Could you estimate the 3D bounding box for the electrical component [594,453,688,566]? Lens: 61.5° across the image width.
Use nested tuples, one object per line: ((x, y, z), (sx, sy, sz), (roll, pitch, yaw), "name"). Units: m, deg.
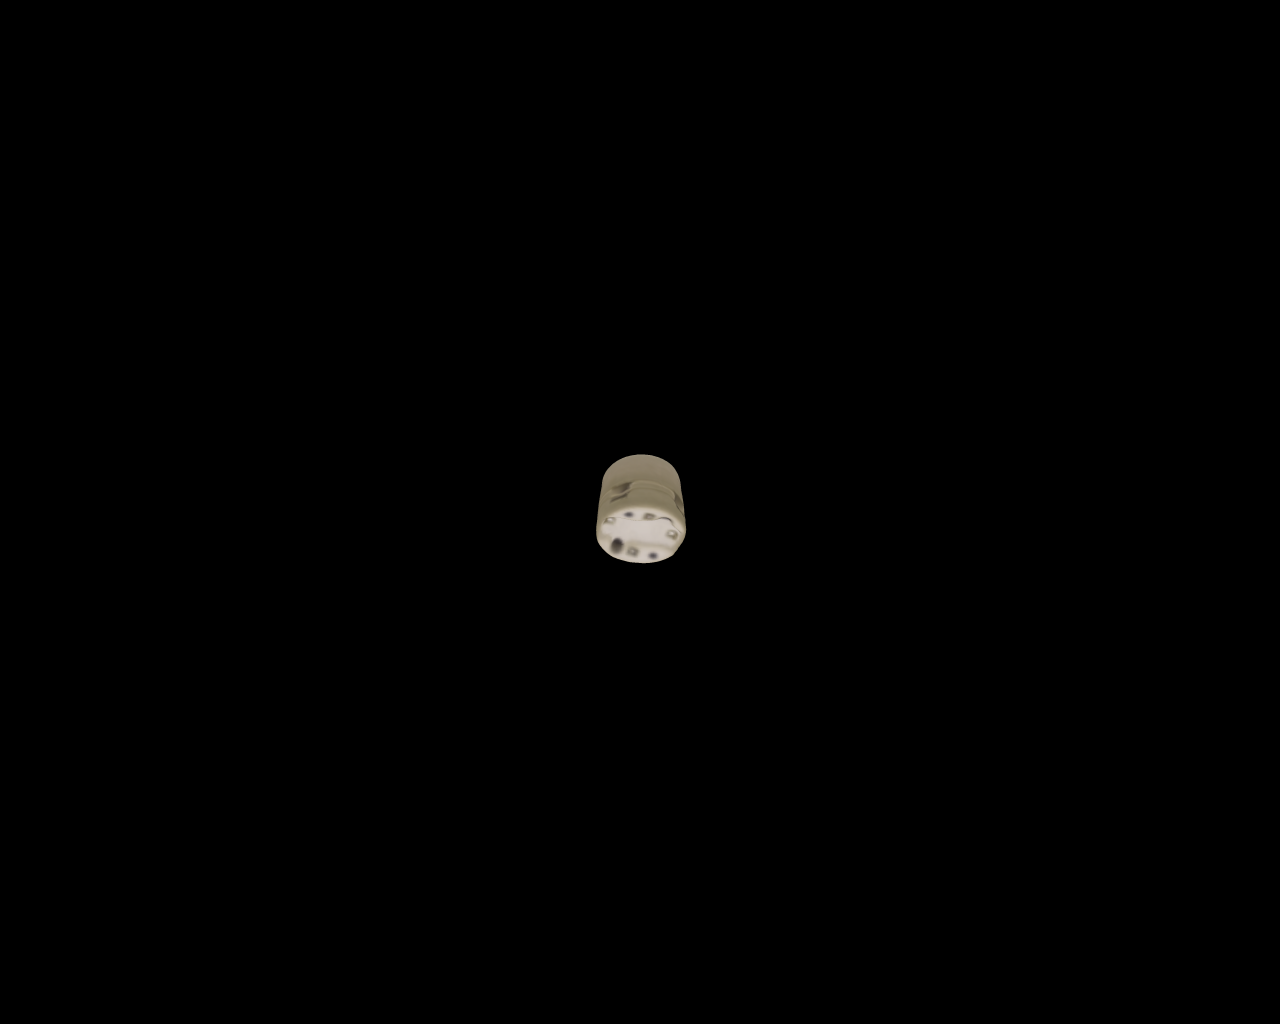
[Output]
((0.001, -0.003, 0.650), (0.055, 0.047, 0.055), (0, -43, 0), "electrical component")
